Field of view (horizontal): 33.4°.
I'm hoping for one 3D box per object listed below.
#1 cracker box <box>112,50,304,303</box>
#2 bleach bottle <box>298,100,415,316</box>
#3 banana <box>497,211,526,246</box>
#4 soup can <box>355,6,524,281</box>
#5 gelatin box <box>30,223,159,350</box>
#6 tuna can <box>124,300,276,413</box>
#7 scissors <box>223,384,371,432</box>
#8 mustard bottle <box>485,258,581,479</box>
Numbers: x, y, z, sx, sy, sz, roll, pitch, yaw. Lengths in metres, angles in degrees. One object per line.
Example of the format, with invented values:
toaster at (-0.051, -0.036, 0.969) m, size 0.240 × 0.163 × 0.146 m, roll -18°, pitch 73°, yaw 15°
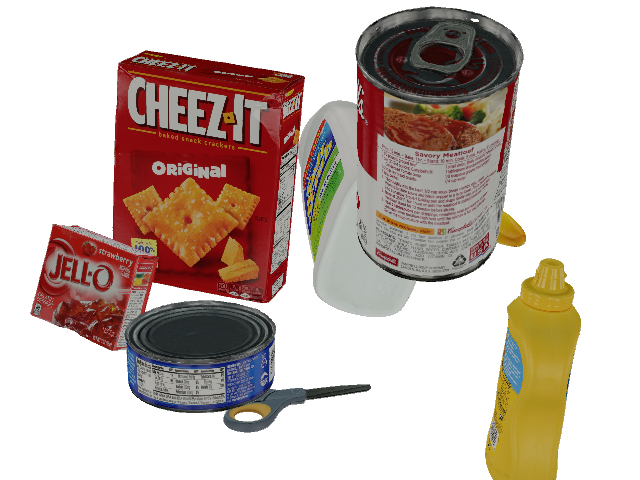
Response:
cracker box at (-0.110, -0.058, 1.011) m, size 0.164 × 0.214 × 0.072 m, roll 11°, pitch 23°, yaw 12°
bleach bottle at (0.019, -0.040, 0.792) m, size 0.068 × 0.103 × 0.251 m, roll 14°, pitch 17°, yaw -14°
banana at (0.133, -0.027, 1.146) m, size 0.198 × 0.037 × 0.069 m, roll 10°, pitch 39°, yaw 26°
soup can at (0.049, -0.040, 0.466) m, size 0.068 × 0.102 × 0.068 m, roll -1°, pitch 43°, yaw 1°
gelatin box at (-0.170, 0.034, 0.797) m, size 0.089 × 0.073 × 0.030 m, roll 19°, pitch 7°, yaw 29°
tuna can at (-0.068, 0.066, 0.612) m, size 0.086 × 0.034 × 0.086 m, roll 0°, pitch 18°, yaw 0°
scissors at (-0.030, 0.184, 1.189) m, size 0.201 × 0.016 × 0.096 m, roll 4°, pitch 23°, yaw -13°
mustard bottle at (0.173, 0.105, 0.864) m, size 0.058 × 0.192 × 0.096 m, roll 4°, pitch 22°, yaw 2°
